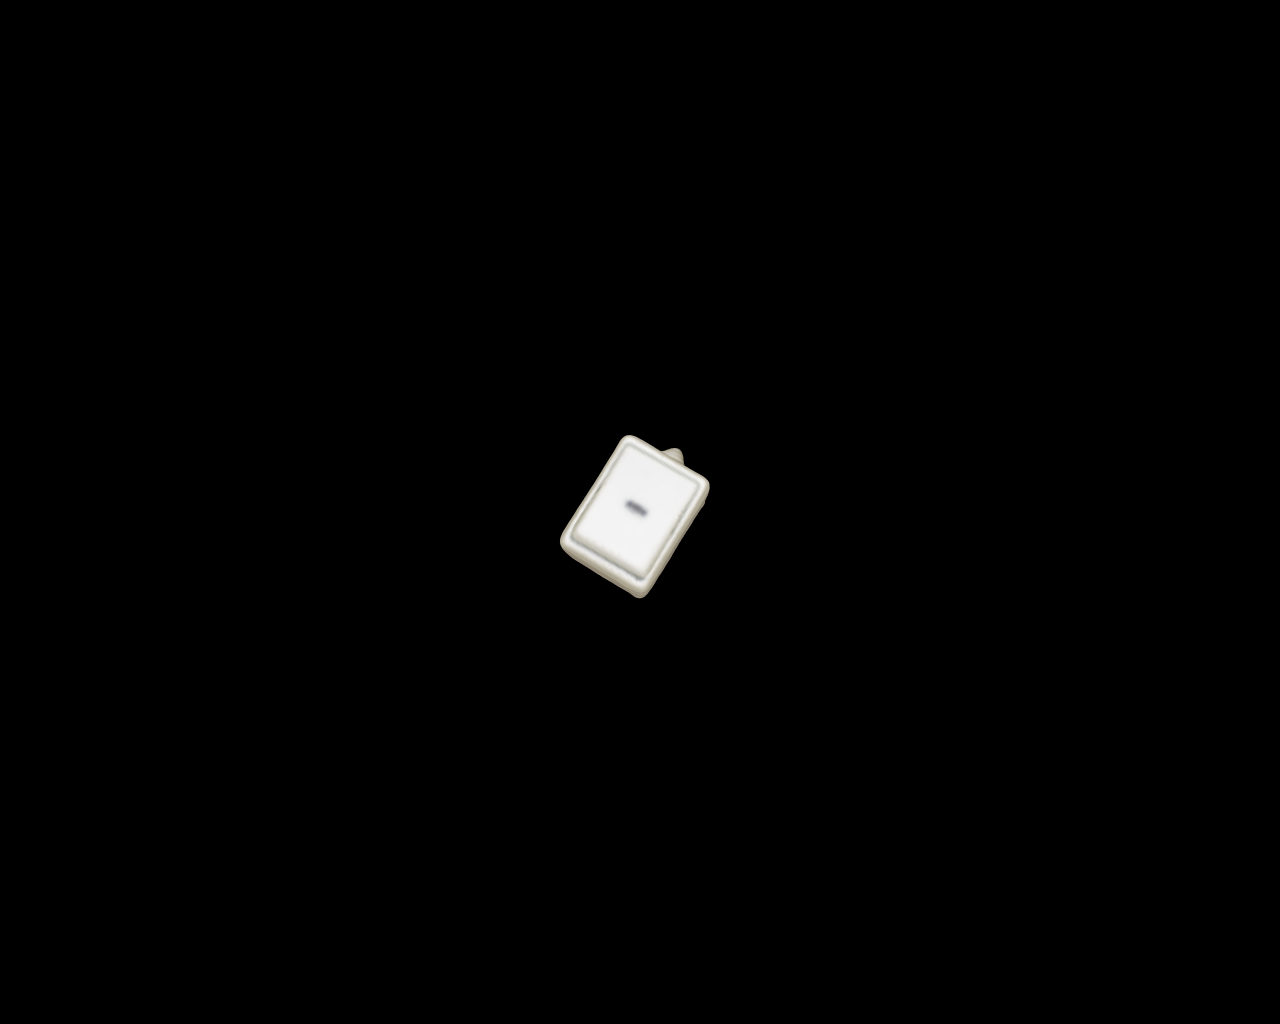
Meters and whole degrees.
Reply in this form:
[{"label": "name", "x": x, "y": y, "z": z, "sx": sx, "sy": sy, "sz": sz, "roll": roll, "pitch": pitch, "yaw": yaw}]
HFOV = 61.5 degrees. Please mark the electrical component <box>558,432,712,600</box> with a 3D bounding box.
[{"label": "electrical component", "x": 0.001, "y": -0.003, "z": 0.650, "sx": 0.062, "sy": 0.096, "sz": 0.061, "roll": 31, "pitch": -7, "yaw": 5}]
